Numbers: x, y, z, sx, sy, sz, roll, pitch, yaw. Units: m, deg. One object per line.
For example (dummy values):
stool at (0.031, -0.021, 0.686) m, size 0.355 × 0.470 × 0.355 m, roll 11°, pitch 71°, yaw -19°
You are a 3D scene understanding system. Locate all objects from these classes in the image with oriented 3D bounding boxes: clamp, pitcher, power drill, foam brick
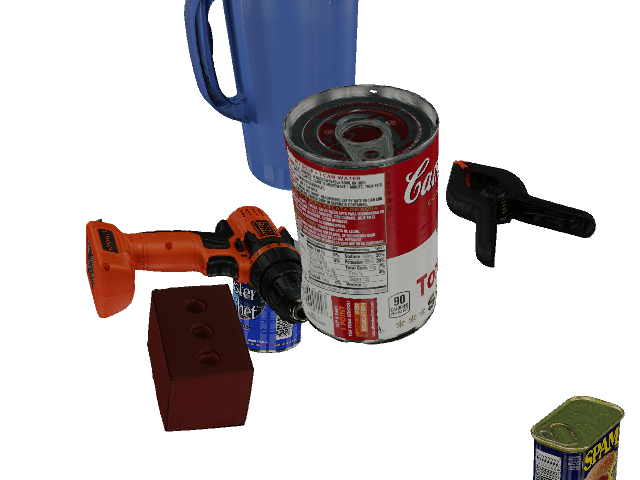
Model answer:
clamp at (0.184, -0.034, 1.037) m, size 0.120 × 0.039 × 0.171 m, roll -7°, pitch 34°, yaw -12°
pitcher at (-0.035, -0.169, 1.029) m, size 0.149 × 0.243 × 0.145 m, roll 6°, pitch 37°, yaw 11°
power drill at (-0.108, 0.026, 0.945) m, size 0.187 × 0.057 × 0.185 m, roll -2°, pitch 24°, yaw -20°
foam brick at (-0.078, 0.074, 0.676) m, size 0.053 × 0.051 × 0.078 m, roll -3°, pitch 43°, yaw -19°

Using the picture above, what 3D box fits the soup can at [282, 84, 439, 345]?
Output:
soup can at (0.020, -0.011, 0.491) m, size 0.068 × 0.102 × 0.068 m, roll -3°, pitch 36°, yaw 2°

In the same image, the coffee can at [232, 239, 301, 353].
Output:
coffee can at (-0.075, 0.075, 1.522) m, size 0.103 × 0.140 × 0.103 m, roll 2°, pitch 22°, yaw -1°

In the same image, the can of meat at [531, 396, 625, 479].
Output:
can of meat at (0.240, 0.206, 1.000) m, size 0.058 × 0.084 × 0.101 m, roll 14°, pitch 25°, yaw 38°
